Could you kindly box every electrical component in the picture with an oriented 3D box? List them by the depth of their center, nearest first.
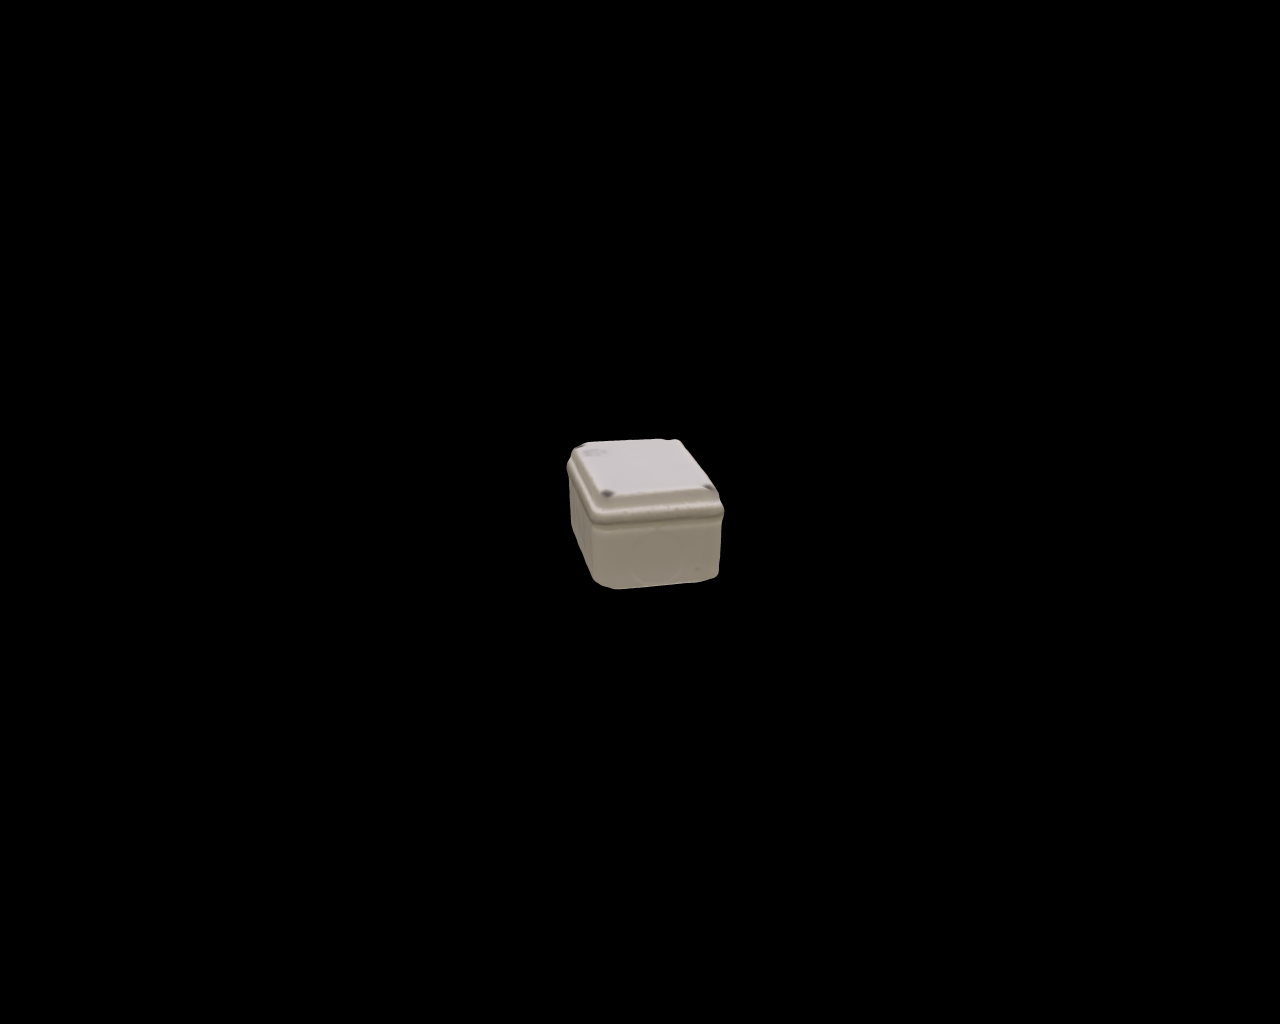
[{"bbox_3d":[0.001,-0.003,0.650,0.078,0.057,0.113,-4,21,-11],"label":"electrical component"}]
